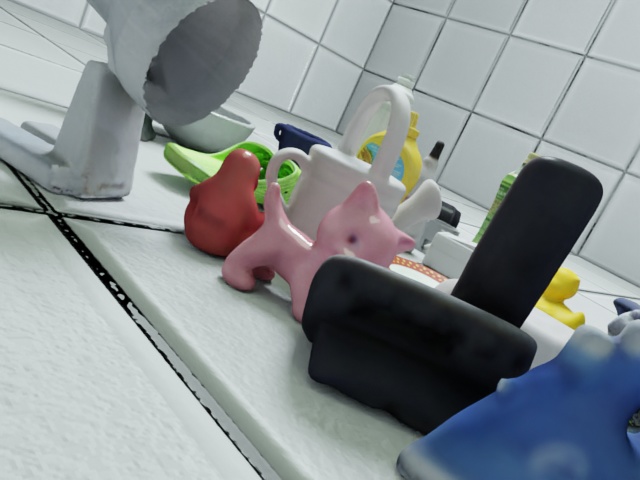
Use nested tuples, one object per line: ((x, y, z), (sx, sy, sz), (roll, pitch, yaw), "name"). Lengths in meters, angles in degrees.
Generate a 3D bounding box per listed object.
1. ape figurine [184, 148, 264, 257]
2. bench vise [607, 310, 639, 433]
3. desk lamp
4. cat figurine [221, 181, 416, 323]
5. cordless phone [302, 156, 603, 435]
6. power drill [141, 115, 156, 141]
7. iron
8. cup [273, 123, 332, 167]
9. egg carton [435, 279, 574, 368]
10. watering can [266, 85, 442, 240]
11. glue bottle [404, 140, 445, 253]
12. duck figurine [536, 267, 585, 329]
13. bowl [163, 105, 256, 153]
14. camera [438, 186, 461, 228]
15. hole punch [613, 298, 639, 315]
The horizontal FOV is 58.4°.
((-0.078, -0.035, 0.502), (0.077, 0.092, 0.076), (28, 13, 14), "ape figurine")
((0.336, 0.100, 0.440), (0.206, 0.220, 0.122), (31, 14, 25), "bench vise")
((-0.173, -0.143, 0.481), (0.202, 0.213, 0.118), (29, 14, 17), "desk lamp")
((0.004, 0.002, 0.449), (0.127, 0.118, 0.067), (27, 13, 8), "cat figurine")
((0.080, 0.019, 0.367), (0.147, 0.185, 0.094), (24, 13, -5), "cordless phone")
((-0.253, -0.253, 0.779), (0.230, 0.208, 0.075), (14, 17, -39), "power drill")
((0.185, 0.112, 0.292), (0.258, 0.141, 0.118), (24, 13, -4), "iron")
((-0.048, -0.142, 0.974), (0.117, 0.095, 0.092), (32, 15, 29), "cup")
((0.162, 0.089, 0.500), (0.149, 0.069, 0.108), (33, 15, 33), "egg carton")
((0.037, -0.053, 0.554), (0.173, 0.194, 0.100), (11, 18, -45), "watering can")
((0.143, -0.071, 0.867), (0.078, 0.173, 0.037), (22, 13, -13), "glue bottle")
((0.337, 0.082, 0.812), (0.078, 0.086, 0.104), (16, 16, -34), "duck figurine")
((-0.193, -0.184, 0.918), (0.167, 0.075, 0.167), (24, 13, -5), "bowl")
((0.206, -0.062, 1.108), (0.137, 0.101, 0.143), (25, 13, -1), "camera")
((0.417, 0.136, 0.734), (0.101, 0.091, 0.108), (24, 13, -3), "hole punch")
